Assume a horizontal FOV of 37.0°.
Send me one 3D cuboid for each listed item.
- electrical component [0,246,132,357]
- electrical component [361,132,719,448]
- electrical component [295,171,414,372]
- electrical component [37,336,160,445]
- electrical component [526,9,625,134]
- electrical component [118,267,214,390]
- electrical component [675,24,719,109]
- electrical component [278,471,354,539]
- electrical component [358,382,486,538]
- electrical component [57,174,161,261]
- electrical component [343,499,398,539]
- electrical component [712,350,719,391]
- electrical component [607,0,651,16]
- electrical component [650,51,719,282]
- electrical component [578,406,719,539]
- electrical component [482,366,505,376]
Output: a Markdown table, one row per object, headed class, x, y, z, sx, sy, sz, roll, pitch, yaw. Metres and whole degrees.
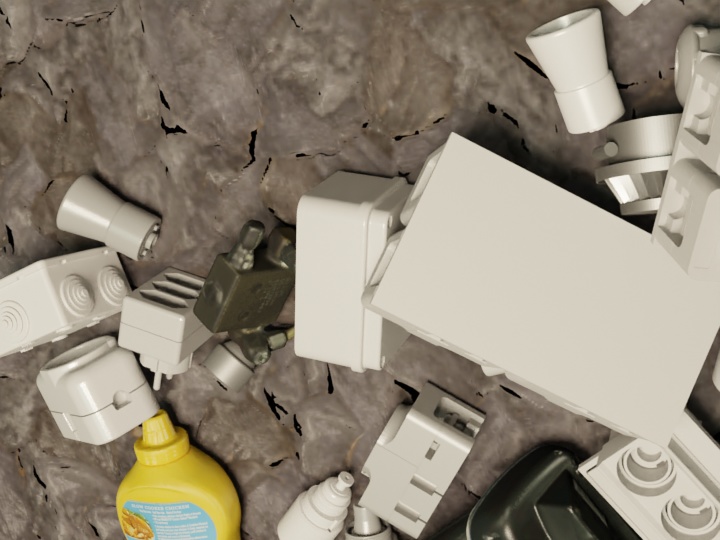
| class | x | y | z | sx | sy | sz | roll | pitch | yaw |
| --- | --- | --- | --- | --- | --- | --- | --- | --- | --- |
| electrical component | -0.221 | 0.024 | 0.768 | 0.100 | 0.100 | 0.048 | -22 | 89 | 26 |
| electrical component | 0.107 | 0.014 | 0.627 | 0.186 | 0.060 | 0.105 | 26 | 83 | -6 |
| electrical component | 0.000 | 0.000 | 0.691 | 0.057 | 0.078 | 0.113 | 10 | 114 | 19 |
| electrical component | -0.196 | 0.087 | 0.790 | 0.095 | 0.054 | 0.059 | -6 | 111 | 56 |
| electrical component | 0.128 | -0.112 | 0.622 | 0.044 | 0.044 | 0.065 | -16 | 109 | 24 |
| electrical component | -0.136 | 0.048 | 0.764 | 0.047 | 0.065 | 0.076 | 18 | 114 | 13 |
| electrical component | 0.207 | -0.112 | 0.593 | 0.062 | 0.048 | 0.048 | 1 | 111 | 11 |
| electrical component | -0.029 | 0.178 | 0.792 | 0.040 | 0.040 | 0.078 | 36 | 118 | 3 |
| electrical component | 0.039 | 0.129 | 0.743 | 0.056 | 0.050 | 0.089 | 29 | 117 | 7 |
| electrical component | -0.175 | -0.034 | 0.761 | 0.065 | 0.044 | 0.044 | 27 | 117 | 3 |
| electrical component | 0.007 | 0.199 | 0.786 | 0.048 | 0.048 | 0.062 | -2 | 102 | 20 |
| electrical component | 0.241 | 0.052 | 0.639 | 0.055 | 0.055 | 0.047 | 17 | 119 | 13 |
| electrical component | 0.138 | -0.173 | 0.595 | 0.065 | 0.044 | 0.044 | 41 | 118 | -5 |
| electrical component | 0.259 | -0.044 | 0.550 | 0.186 | 0.060 | 0.105 | 4 | 114 | -8 |
| electrical component | 0.210 | 0.142 | 0.679 | 0.121 | 0.063 | 0.079 | 47 | 118 | -3 |
| electrical component | 0.108 | 0.045 | 0.689 | 0.055 | 0.045 | 0.045 | -2 | 109 | 20 |
